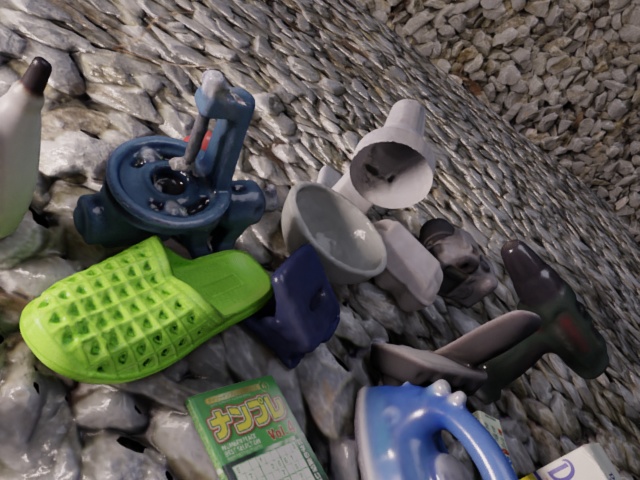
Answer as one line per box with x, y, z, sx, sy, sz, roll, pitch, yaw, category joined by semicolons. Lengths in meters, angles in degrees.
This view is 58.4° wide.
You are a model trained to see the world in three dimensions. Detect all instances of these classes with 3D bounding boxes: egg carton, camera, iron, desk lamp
0.123;0.038;0.887;0.150;0.069;0.107;44;29;1;egg carton
0.237;0.025;1.013;0.144;0.100;0.136;28;33;-26;camera
0.127;0.230;0.567;0.119;0.141;0.258;15;40;-41;iron
0.084;-0.112;0.885;0.118;0.213;0.203;34;30;-16;desk lamp

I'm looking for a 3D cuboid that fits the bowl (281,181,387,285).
0.007;0.003;0.783;0.168;0.074;0.167;31;31;-21;bowl

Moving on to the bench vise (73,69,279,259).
-0.117;-0.076;0.582;0.121;0.219;0.208;50;30;12;bench vise

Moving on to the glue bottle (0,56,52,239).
-0.255;-0.079;0.463;0.078;0.173;0.037;45;29;2;glue bottle

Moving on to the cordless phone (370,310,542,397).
0.166;0.130;0.702;0.148;0.184;0.094;16;39;-40;cordless phone

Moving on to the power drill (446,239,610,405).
0.281;0.133;0.816;0.230;0.208;0.076;40;29;-7;power drill

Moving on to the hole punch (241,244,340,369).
-0.020;0.071;0.643;0.101;0.091;0.109;44;29;0;hole punch

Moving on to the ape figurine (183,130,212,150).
-0.155;-0.098;0.694;0.076;0.092;0.078;38;30;-10;ape figurine
